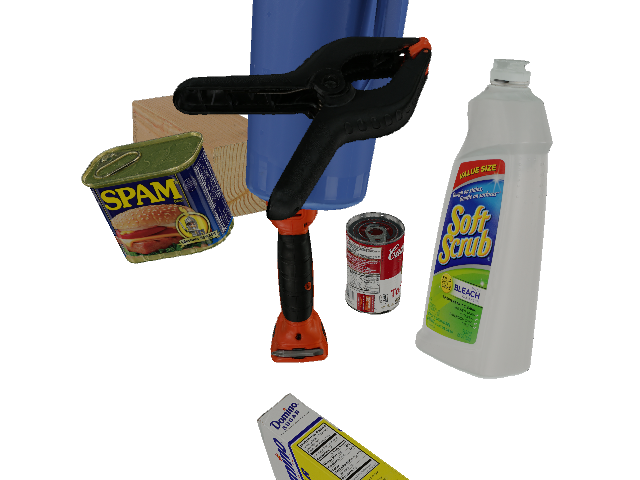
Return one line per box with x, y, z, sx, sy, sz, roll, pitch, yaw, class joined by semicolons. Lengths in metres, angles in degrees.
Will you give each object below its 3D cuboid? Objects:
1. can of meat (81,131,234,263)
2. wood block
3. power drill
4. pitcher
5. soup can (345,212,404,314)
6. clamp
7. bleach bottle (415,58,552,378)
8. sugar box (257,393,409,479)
-0.130;-0.033;0.872;0.102;0.084;0.057;-9;34;19;can of meat
-0.139;-0.105;1.275;0.090;0.090;0.206;-13;28;-33;wood block
-0.026;0.015;1.067;0.057;0.188;0.184;-4;15;1;power drill
0.005;-0.151;0.906;0.145;0.243;0.149;9;15;11;pitcher
0.062;0.028;1.250;0.068;0.102;0.068;0;32;0;soup can
0.006;-0.079;0.675;0.171;0.120;0.039;-22;-26;-16;clamp
0.137;-0.021;0.869;0.067;0.251;0.103;-5;16;-33;bleach bottle
0.026;0.204;0.857;0.048;0.093;0.176;-38;44;-28;sugar box
